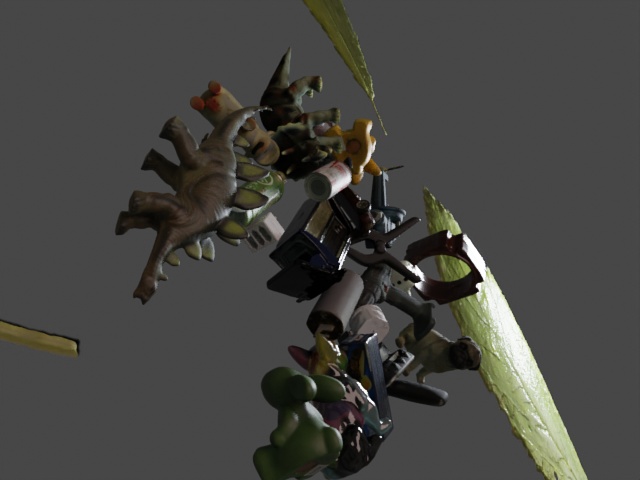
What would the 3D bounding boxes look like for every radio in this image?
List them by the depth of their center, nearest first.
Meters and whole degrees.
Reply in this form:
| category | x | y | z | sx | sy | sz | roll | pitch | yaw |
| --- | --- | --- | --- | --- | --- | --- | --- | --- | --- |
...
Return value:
| category | x | y | z | sx | sy | sz | roll | pitch | yaw |
| --- | --- | --- | --- | --- | --- | --- | --- | --- | --- |
| radio | -0.002 | -0.004 | 1.172 | 0.131 | 0.073 | 0.230 | 54 | 31 | -16 |

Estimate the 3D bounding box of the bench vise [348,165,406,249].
| category | x | y | z | sx | sy | sz | roll | pitch | yaw |
| --- | --- | --- | --- | --- | --- | --- | --- | --- | --- |
| bench vise | 0.158 | -0.087 | 1.431 | 0.223 | 0.129 | 0.240 | 26 | 63 | -58 |

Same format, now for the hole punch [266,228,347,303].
| category | x | y | z | sx | sy | sz | roll | pitch | yaw |
| --- | --- | --- | --- | --- | --- | --- | --- | --- | --- |
| hole punch | -0.032 | 0.051 | 1.033 | 0.115 | 0.142 | 0.092 | 26 | 41 | -32 |

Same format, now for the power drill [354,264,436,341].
| category | x | y | z | sx | sy | sz | roll | pitch | yaw |
| --- | --- | --- | --- | --- | --- | --- | --- | --- | --- |
| power drill | 0.176 | 0.153 | 1.296 | 0.207 | 0.086 | 0.232 | 31 | 29 | -4 |

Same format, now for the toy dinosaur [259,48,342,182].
| category | x | y | z | sx | sy | sz | roll | pitch | yaw |
| --- | --- | --- | --- | --- | --- | --- | --- | --- | --- |
| toy dinosaur | -0.071 | -0.288 | 1.241 | 0.192 | 0.131 | 0.405 | -18 | 57 | -18 |

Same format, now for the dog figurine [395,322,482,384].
| category | x | y | z | sx | sy | sz | roll | pitch | yaw |
| --- | --- | --- | --- | --- | --- | --- | --- | --- | --- |
| dog figurine | 0.299 | 0.256 | 1.327 | 0.121 | 0.191 | 0.172 | 27 | 44 | -47 |

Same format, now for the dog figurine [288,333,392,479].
| category | x | y | z | sx | sy | sz | roll | pitch | yaw |
| --- | --- | --- | --- | --- | --- | --- | --- | --- | --- |
| dog figurine | 0.016 | 0.278 | 0.950 | 0.219 | 0.108 | 0.191 | 58 | 32 | -1 |

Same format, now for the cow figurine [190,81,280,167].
| category | x | y | z | sx | sy | sz | roll | pitch | yaw |
| --- | --- | --- | --- | --- | --- | --- | --- | --- | --- |
| cow figurine | -0.161 | -0.223 | 1.077 | 0.195 | 0.085 | 0.127 | 44 | 6 | -9 |

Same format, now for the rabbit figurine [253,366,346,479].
| category | x | y | z | sx | sy | sz | roll | pitch | yaw |
| --- | --- | --- | --- | --- | --- | --- | --- | --- | --- |
| rabbit figurine | -0.043 | 0.269 | 0.839 | 0.121 | 0.159 | 0.170 | 11 | 42 | -43 |

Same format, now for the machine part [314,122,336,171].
| category | x | y | z | sx | sy | sz | roll | pitch | yaw |
| --- | --- | --- | --- | --- | --- | --- | --- | --- | --- |
| machine part | 0.019 | -0.235 | 1.414 | 0.179 | 0.056 | 0.179 | 37 | 39 | -39 |

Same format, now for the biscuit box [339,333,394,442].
| category | x | y | z | sx | sy | sz | roll | pitch | yaw |
| --- | --- | --- | --- | --- | --- | --- | --- | --- | --- |
| biscuit box | 0.091 | 0.288 | 1.049 | 0.063 | 0.059 | 0.202 | -15 | 95 | -63 |

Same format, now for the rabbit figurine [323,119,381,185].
| category | x | y | z | sx | sy | sz | roll | pitch | yaw |
| --- | --- | --- | --- | --- | --- | --- | --- | --- | --- |
| rabbit figurine | 0.099 | -0.230 | 1.375 | 0.162 | 0.122 | 0.173 | 64 | 12 | -9 |

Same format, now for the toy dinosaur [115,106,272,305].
| category | x | y | z | sx | sy | sz | roll | pitch | yaw |
| --- | --- | --- | --- | --- | --- | --- | --- | --- | --- |
| toy dinosaur | -0.185 | -0.096 | 0.869 | 0.198 | 0.105 | 0.471 | 31 | 52 | -24 |

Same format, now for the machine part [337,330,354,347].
| category | x | y | z | sx | sy | sz | roll | pitch | yaw |
| --- | --- | --- | --- | --- | --- | --- | --- | --- | --- |
| machine part | 0.050 | 0.238 | 1.101 | 0.139 | 0.039 | 0.084 | -30 | 101 | -63 |

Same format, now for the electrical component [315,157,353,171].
| category | x | y | z | sx | sy | sz | roll | pitch | yaw |
| --- | --- | --- | --- | --- | --- | --- | --- | --- | --- |
| electrical component | 0.025 | -0.155 | 1.287 | 0.048 | 0.119 | 0.075 | 11 | 59 | -32 |

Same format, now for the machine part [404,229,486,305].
| category | x | y | z | sx | sy | sz | roll | pitch | yaw |
| --- | --- | --- | --- | --- | --- | --- | --- | --- | --- |
| machine part | 0.354 | 0.083 | 1.542 | 0.201 | 0.201 | 0.087 | 49 | 35 | -24 |

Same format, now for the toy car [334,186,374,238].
| category | x | y | z | sx | sy | sz | roll | pitch | yaw |
| --- | --- | --- | --- | --- | --- | --- | --- | --- | --- |
| toy car | 0.078 | -0.090 | 1.304 | 0.202 | 0.053 | 0.089 | -121 | -162 | -48 |

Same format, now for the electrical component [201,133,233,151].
| category | x | y | z | sx | sy | sz | roll | pitch | yaw |
| --- | --- | --- | --- | --- | --- | --- | --- | --- | --- |
| electrical component | -0.198 | -0.150 | 1.008 | 0.102 | 0.045 | 0.078 | 24 | 46 | -49 |

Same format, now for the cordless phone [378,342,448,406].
| category | x | y | z | sx | sy | sz | roll | pitch | yaw |
| --- | --- | --- | --- | --- | --- | --- | --- | --- | --- |
| cordless phone | 0.185 | 0.287 | 1.120 | 0.146 | 0.184 | 0.088 | -18 | 114 | -61 |

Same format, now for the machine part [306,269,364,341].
| category | x | y | z | sx | sy | sz | roll | pitch | yaw |
| --- | --- | --- | --- | --- | --- | --- | --- | --- | --- |
| machine part | 0.035 | 0.132 | 1.121 | 0.079 | 0.079 | 0.243 | 56 | 31 | -13 |
